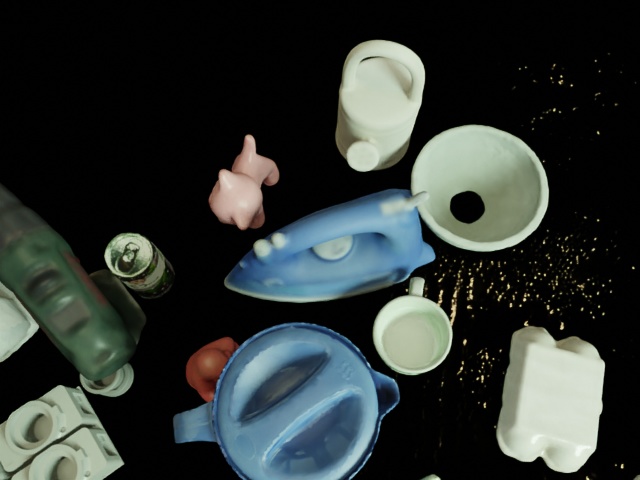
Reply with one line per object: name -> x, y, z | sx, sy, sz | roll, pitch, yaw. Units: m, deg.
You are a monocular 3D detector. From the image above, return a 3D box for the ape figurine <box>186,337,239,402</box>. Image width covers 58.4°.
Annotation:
ape figurine -> -0.116, 0.145, 0.639 | 0.076, 0.092, 0.078 | 19, 72, 6

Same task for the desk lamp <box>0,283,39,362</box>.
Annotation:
desk lamp -> -0.385, 0.074, 0.596 | 0.203, 0.213, 0.118 | 43, 76, 13

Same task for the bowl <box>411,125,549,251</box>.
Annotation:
bowl -> 0.192, -0.056, 0.722 | 0.167, 0.075, 0.167 | 0, 71, -1

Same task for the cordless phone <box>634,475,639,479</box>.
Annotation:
cordless phone -> 0.410, 0.276, 0.552 | 0.147, 0.185, 0.094 | -4, 71, -2

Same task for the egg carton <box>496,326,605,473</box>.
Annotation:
egg carton -> 0.258, 0.177, 0.645 | 0.107, 0.069, 0.150 | 14, 71, 4

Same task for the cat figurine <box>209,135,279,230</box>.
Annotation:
cat figurine -> -0.096, -0.066, 0.699 | 0.067, 0.118, 0.128 | 11, 71, 3

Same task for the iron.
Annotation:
iron -> 0.006, 0.002, 0.664 | 0.258, 0.141, 0.118 | -16, 72, -6

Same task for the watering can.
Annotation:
watering can -> 0.073, -0.163, 0.694 | 0.101, 0.194, 0.173 | -6, 71, -2

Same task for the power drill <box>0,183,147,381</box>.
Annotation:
power drill -> -0.267, 0.052, 0.608 | 0.076, 0.208, 0.229 | -40, 76, -13
